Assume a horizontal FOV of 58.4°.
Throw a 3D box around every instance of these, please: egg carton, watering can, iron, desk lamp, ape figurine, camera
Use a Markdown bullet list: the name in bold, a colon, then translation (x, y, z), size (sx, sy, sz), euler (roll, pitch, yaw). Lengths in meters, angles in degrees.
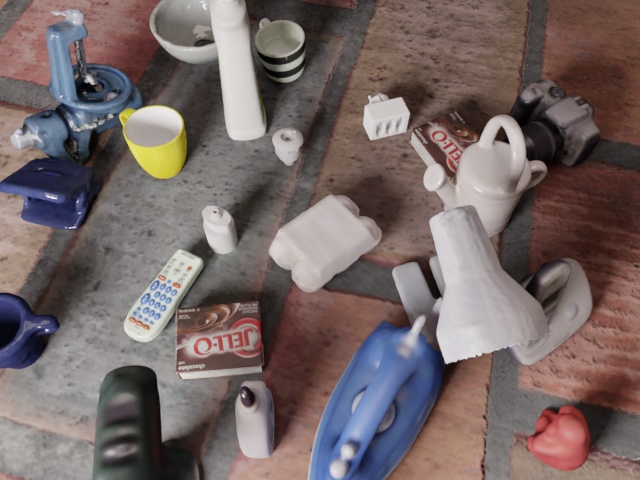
- **egg carton**: translation (0.008, 0.003, 0.817), size (0.150, 0.069, 0.107), euler (-37, 67, -20)
- **watering can**: translation (0.235, -0.089, 0.802), size (0.173, 0.194, 0.100), euler (-29, 64, -16)
- **iron**: translation (0.058, 0.204, 0.659), size (0.118, 0.141, 0.259), euler (27, 63, 15)
- **desk lamp**: translation (0.170, 0.068, 0.698), size (0.118, 0.213, 0.203), euler (-14, 61, -8)
- **ape figurine**: translation (0.288, 0.230, 0.675), size (0.078, 0.092, 0.076), euler (-16, 61, -10)
- **camera**: translation (0.350, -0.179, 0.910), size (0.137, 0.101, 0.143), euler (-27, 64, -16)

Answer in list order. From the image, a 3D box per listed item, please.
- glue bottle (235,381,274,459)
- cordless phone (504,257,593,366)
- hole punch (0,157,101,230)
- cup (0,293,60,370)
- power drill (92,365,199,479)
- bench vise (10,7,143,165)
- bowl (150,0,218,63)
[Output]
- **glue bottle**: translation (-0.075, 0.193, 0.645), size (0.037, 0.173, 0.078), euler (0, 60, 0)
- **cordless phone**: translation (0.295, 0.068, 0.716), size (0.148, 0.185, 0.094), euler (-34, 65, -18)
- **hole punch**: translation (-0.399, -0.082, 0.848), size (0.108, 0.091, 0.101), euler (10, 60, 5)
- **cup**: translation (-0.380, 0.123, 0.727), size (0.118, 0.095, 0.091), euler (-8, 60, -5)
- **power drill**: translation (-0.176, 0.255, 0.587), size (0.075, 0.208, 0.229), euler (-12, 60, -7)
- **bench vise**: translation (-0.366, -0.218, 0.854), size (0.121, 0.220, 0.207), euler (19, 61, 11)
- **bowl**: translation (-0.215, -0.373, 1.030), size (0.167, 0.075, 0.167), euler (0, 60, 0)
